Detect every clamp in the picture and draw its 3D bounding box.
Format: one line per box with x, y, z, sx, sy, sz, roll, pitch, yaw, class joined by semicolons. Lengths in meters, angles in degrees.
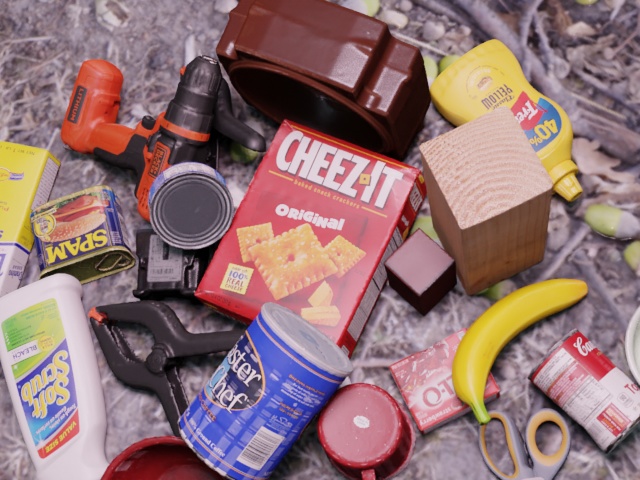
-0.112;-0.128;1.164;0.120;0.039;0.171;-33;64;35;clamp
-0.149;0.116;1.095;0.210;0.036;0.165;37;100;23;clamp

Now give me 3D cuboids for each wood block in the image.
0.159;-0.031;1.015;0.090;0.206;0.091;-25;69;0;wood block

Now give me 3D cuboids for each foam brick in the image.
0.102;0.033;1.073;0.051;0.078;0.053;-44;72;-8;foam brick

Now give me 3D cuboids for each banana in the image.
0.184;0.094;1.038;0.070;0.037;0.197;38;63;11;banana

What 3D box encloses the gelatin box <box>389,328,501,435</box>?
0.124;0.140;1.056;0.089;0.030;0.073;-26;68;0;gelatin box

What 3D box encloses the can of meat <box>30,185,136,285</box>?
-0.260;-0.003;1.162;0.102;0.057;0.084;-19;66;3;can of meat

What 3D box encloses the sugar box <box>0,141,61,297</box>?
-0.364;-0.022;1.193;0.093;0.048;0.176;10;72;13;sugar box

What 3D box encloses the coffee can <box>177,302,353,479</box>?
-0.051;0.143;0.992;0.103;0.102;0.140;40;99;20;coffee can

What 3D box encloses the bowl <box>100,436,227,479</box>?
-0.135;0.266;1.032;0.162;0.055;0.162;0;88;16;bowl

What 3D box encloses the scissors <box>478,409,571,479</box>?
0.218;0.247;1.008;0.096;0.016;0.202;-26;68;4;scissors

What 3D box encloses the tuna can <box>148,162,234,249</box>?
-0.132;-0.036;1.085;0.086;0.086;0.034;-26;29;0;tuna can

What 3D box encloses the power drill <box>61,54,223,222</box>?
-0.192;-0.130;1.144;0.188;0.057;0.184;31;105;37;power drill

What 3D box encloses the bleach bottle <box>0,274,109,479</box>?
-0.262;0.167;1.100;0.102;0.068;0.251;-23;71;2;bleach bottle

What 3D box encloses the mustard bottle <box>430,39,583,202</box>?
0.206;-0.115;1.117;0.096;0.058;0.192;-35;69;-4;mustard bottle

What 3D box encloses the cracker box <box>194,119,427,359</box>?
-0.007;0.001;1.103;0.164;0.072;0.213;22;78;18;cracker box

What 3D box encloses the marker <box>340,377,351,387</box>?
-0.027;0.162;1.082;0.121;0.020;0.020;-18;69;3;marker

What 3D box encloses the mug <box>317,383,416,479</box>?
0.044;0.196;1.024;0.093;0.081;0.117;-8;70;7;mug

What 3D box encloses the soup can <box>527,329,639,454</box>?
0.257;0.143;1.011;0.068;0.068;0.102;-42;70;-6;soup can
